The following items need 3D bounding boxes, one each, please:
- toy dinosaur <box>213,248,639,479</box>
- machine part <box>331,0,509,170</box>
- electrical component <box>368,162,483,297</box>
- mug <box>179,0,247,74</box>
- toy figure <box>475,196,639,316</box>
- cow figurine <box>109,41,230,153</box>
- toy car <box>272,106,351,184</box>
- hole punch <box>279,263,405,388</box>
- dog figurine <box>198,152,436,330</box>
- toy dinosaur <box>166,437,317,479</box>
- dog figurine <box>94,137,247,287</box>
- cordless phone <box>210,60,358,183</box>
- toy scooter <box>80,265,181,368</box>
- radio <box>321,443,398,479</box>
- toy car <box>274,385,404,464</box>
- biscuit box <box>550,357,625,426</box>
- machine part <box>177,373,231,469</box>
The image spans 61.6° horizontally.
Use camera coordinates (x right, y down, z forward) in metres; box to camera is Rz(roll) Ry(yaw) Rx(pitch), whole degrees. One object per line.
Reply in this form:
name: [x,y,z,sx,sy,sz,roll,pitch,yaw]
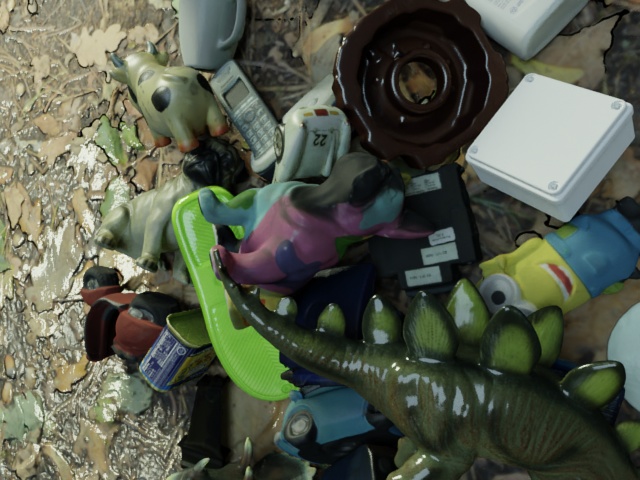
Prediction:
toy dinosaur: [0.118,0.136,0.459,0.472,0.105,0.198,16,100,-1]
machine part: [0.100,-0.162,0.556,0.179,0.056,0.179,-1,96,-8]
electrical component: [0.112,-0.007,0.589,0.115,0.058,0.134,-10,85,26]
mug: [-0.134,-0.270,0.693,0.110,0.081,0.107,17,104,35]
toy figure: [0.234,0.034,0.522,0.180,0.089,0.082,-36,55,10]
cow figurine: [-0.203,-0.187,0.693,0.195,0.085,0.127,23,136,53]
toy car: [-0.020,-0.060,0.594,0.201,0.073,0.056,108,146,-47]
hole punch: [0.016,0.091,0.575,0.142,0.116,0.092,-10,119,36]
dog figurine: [-0.001,-0.002,0.544,0.219,0.191,0.108,-12,52,-5]
toy dinosaur: [-0.011,0.403,0.610,0.405,0.131,0.192,45,107,12]
dog figurine: [-0.200,-0.056,0.720,0.173,0.121,0.190,22,83,21]
cordless phone: [-0.048,-0.171,0.652,0.146,0.088,0.184,-41,69,18]
toy scooter: [-0.276,0.124,0.751,0.184,0.075,0.135,20,97,26]
radio: [0.058,0.322,0.512,0.131,0.073,0.230,122,154,-42]
toy car: [0.029,0.181,0.599,0.162,0.109,0.103,-25,49,18]
biscuit box: [0.183,0.134,0.531,0.203,0.059,0.062,17,96,11]
machine part: [-0.150,0.246,0.713,0.084,0.039,0.138,12,95,29]
